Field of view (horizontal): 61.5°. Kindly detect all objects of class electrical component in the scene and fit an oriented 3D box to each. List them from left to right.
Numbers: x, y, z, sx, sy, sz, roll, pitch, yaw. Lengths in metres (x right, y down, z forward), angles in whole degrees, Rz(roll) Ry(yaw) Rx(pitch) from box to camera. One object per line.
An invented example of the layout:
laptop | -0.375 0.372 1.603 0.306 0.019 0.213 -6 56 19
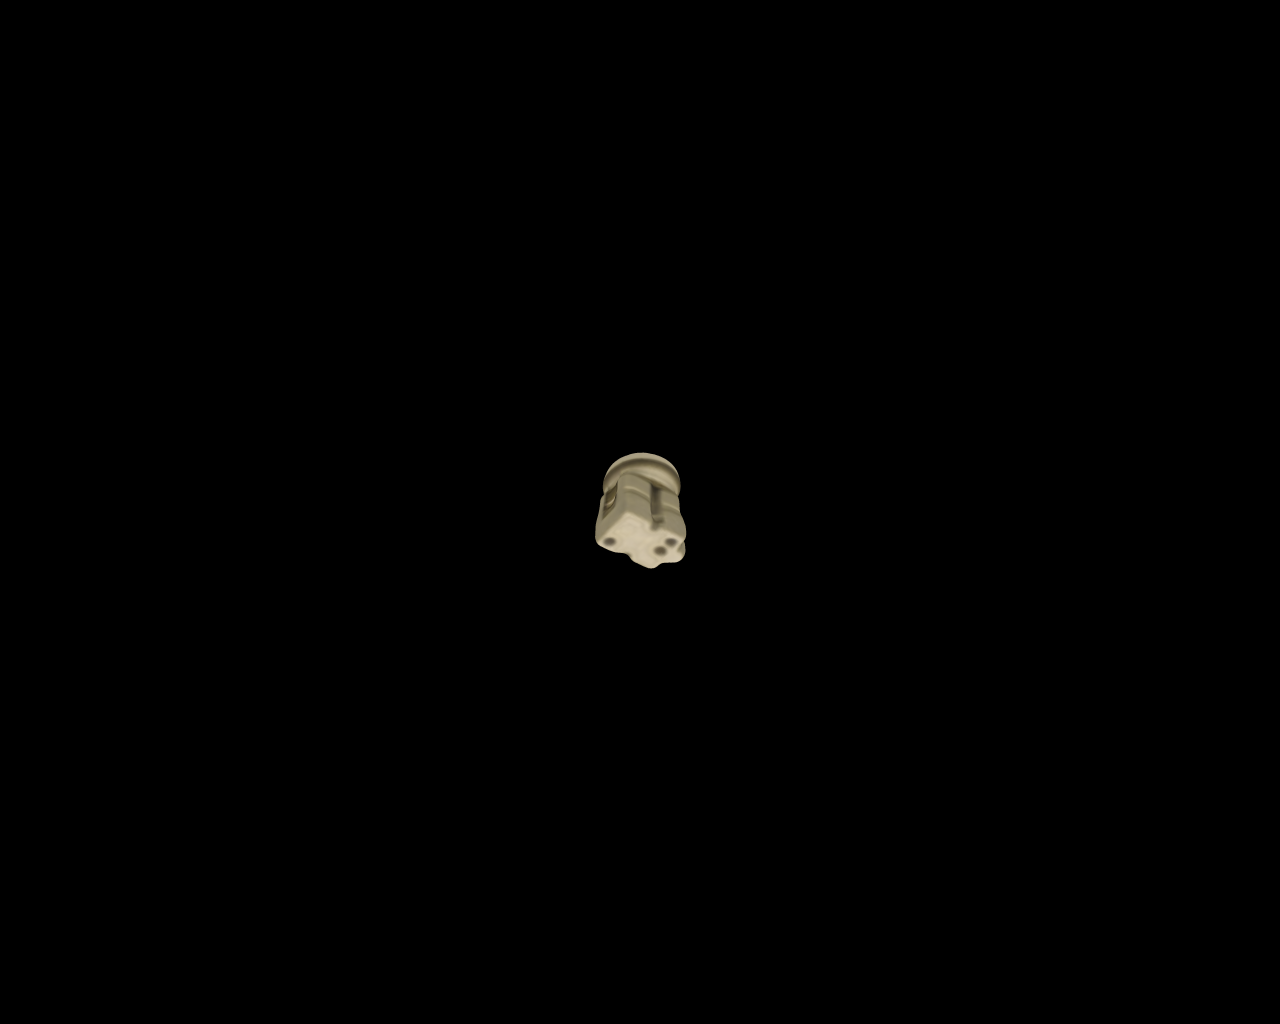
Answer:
electrical component | 0.001 -0.003 0.650 0.066 0.055 0.048 26 -49 -25
